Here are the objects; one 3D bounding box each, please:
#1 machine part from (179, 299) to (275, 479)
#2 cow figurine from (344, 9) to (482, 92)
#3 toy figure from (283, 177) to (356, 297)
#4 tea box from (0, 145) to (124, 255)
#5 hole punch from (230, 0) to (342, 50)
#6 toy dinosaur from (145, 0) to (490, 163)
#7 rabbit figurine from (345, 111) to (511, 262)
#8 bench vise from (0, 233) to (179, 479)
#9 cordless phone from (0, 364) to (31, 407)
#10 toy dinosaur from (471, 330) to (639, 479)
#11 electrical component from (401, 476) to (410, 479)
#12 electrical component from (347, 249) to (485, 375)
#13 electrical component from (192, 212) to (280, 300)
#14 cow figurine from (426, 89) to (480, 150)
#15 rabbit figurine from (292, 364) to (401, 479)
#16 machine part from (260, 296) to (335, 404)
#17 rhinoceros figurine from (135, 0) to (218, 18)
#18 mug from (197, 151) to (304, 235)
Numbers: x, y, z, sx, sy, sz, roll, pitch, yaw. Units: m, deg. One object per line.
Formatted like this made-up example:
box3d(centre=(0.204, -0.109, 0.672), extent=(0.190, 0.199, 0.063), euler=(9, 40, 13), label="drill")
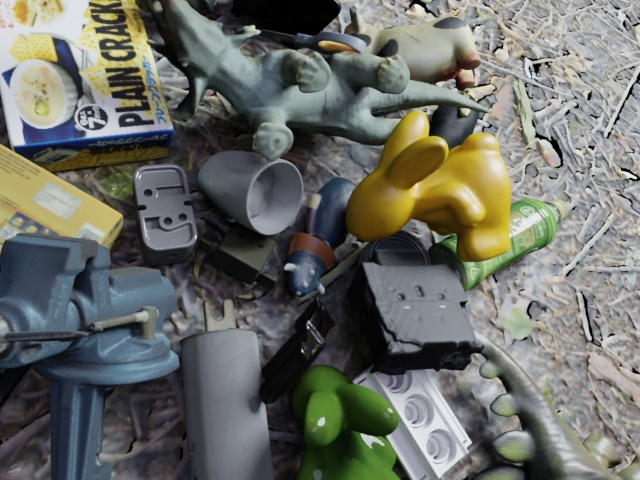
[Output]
box3d(centre=(-0.088, 0.174, 0.507), extent=(0.079, 0.079, 0.243), euler=(-2, 70, -20), label="machine part")
box3d(centre=(0.105, -0.253, 0.722), extent=(0.195, 0.085, 0.127), euler=(-8, 68, 9), label="cow figurine")
box3d(centre=(0.001, -0.001, 0.623), extent=(0.064, 0.057, 0.154), euler=(28, 67, 0), label="toy figure")
box3d(centre=(-0.291, -0.019, 0.521), extent=(0.169, 0.068, 0.098), euler=(32, 62, -4), label="tea box")
box3d(centre=(-0.037, -0.335, 0.706), extent=(0.115, 0.142, 0.092), euler=(27, 63, -31), label="hole punch")
box3d(centre=(-0.006, -0.171, 0.619), extent=(0.405, 0.131, 0.192), euler=(0, 28, -36), label="toy dinosaur")
box3d(centre=(0.112, -0.047, 0.580), extent=(0.173, 0.162, 0.122), euler=(-10, 39, -4), label="rabbit figurine")
box3d(centre=(-0.195, 0.116, 0.444), extent=(0.129, 0.223, 0.240), euler=(5, 93, 4), label="bench vise")
box3d(centre=(-0.296, 0.106, 0.403), extent=(0.089, 0.184, 0.146), euler=(32, 61, -10), label="cordless phone")
box3d(centre=(0.276, 0.285, 0.575), extent=(0.198, 0.105, 0.471), euler=(-16, 70, -21), label="toy dinosaur")
box3d(centre=(0.102, 0.296, 0.553), extent=(0.063, 0.021, 0.094), euler=(-32, 82, -27), label="electrical component")
box3d(centre=(0.094, 0.070, 0.566), extent=(0.115, 0.058, 0.134), euler=(2, 49, -22), label="electrical component")
box3d(centre=(-0.092, 0.020, 0.591), extent=(0.102, 0.045, 0.078), euler=(27, 34, -10), label="electrical component")
box3d(centre=(0.155, -0.124, 0.703), extent=(0.068, 0.098, 0.167), euler=(36, 58, -4), label="cow figurine")
box3d(centre=(0.010, 0.195, 0.506), extent=(0.121, 0.159, 0.170), euler=(-11, 57, -13), label="rabbit figurine")
box3d(centre=(-0.019, 0.106, 0.537), extent=(0.039, 0.084, 0.139), euler=(33, 20, 4), label="machine part")
box3d(centre=(-0.154, -0.309, 0.655), extent=(0.073, 0.112, 0.190), euler=(40, 24, -24), label="rhinoceros figurine")
box3d(centre=(-0.077, -0.055, 0.598), extent=(0.107, 0.109, 0.081), euler=(25, 81, 36), label="mug")
